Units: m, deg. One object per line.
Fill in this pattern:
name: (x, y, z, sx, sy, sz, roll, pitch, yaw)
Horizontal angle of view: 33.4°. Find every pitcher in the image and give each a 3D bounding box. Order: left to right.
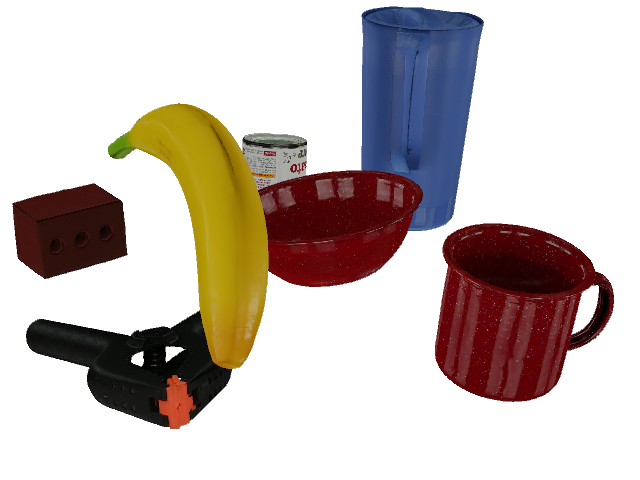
pitcher: (0.104, -0.135, 1.200, 0.149, 0.243, 0.145, -11, 26, -30)

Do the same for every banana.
banana: (-0.062, -0.020, 0.563, 0.037, 0.070, 0.198, 13, 29, -35)

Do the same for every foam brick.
foam brick: (-0.209, -0.009, 0.891, 0.078, 0.053, 0.051, -18, 31, -32)

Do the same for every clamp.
clamp: (-0.106, 0.077, 0.737, 0.164, 0.036, 0.210, -10, 14, -22)

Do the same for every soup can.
soup can: (-0.049, -0.055, 1.099, 0.068, 0.102, 0.068, 3, 15, -1)

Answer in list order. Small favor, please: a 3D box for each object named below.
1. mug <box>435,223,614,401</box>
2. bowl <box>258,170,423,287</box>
mug: (0.128, 0.045, 0.670, 0.117, 0.081, 0.093, -2, 29, -16)
bowl: (0.006, -0.006, 0.870, 0.162, 0.055, 0.162, -8, 22, 3)
